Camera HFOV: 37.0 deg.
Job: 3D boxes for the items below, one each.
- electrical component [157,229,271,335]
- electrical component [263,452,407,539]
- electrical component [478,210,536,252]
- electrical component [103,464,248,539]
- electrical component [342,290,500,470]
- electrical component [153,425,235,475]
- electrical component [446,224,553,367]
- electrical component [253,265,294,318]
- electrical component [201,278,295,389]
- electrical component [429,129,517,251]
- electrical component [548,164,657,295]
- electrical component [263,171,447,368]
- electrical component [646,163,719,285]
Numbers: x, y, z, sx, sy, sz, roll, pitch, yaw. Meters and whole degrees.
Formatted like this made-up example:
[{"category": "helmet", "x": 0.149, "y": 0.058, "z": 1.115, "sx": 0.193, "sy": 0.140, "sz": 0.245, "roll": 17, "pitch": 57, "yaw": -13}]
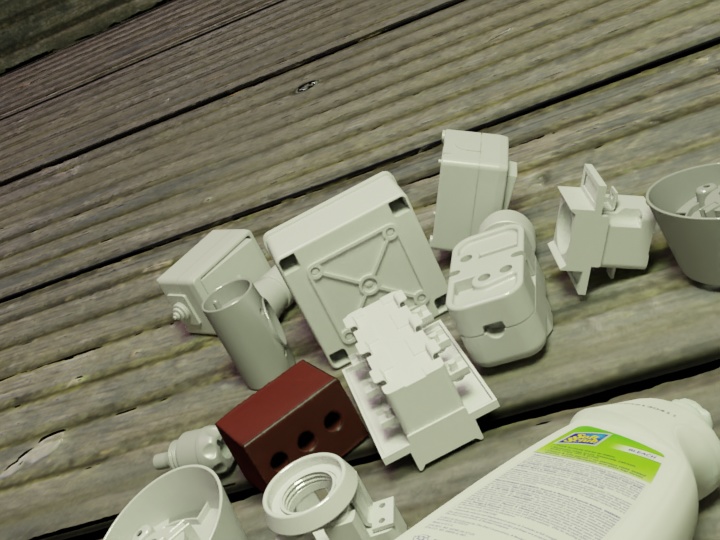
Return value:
[{"category": "electrical component", "x": -0.128, "y": 0.014, "z": 0.956, "sx": 0.061, "sy": 0.061, "sz": 0.096, "roll": 1, "pitch": 37, "yaw": 44}, {"category": "electrical component", "x": -0.020, "y": 0.142, "z": 0.615, "sx": 0.078, "sy": 0.057, "sz": 0.058, "roll": -21, "pitch": 26, "yaw": 13}, {"category": "electrical component", "x": 0.109, "y": -0.015, "z": 0.804, "sx": 0.045, "sy": 0.045, "sz": 0.055, "roll": -18, "pitch": 26, "yaw": 18}, {"category": "electrical component", "x": -0.112, "y": 0.172, "z": 0.637, "sx": 0.099, "sy": 0.064, "sz": 0.099, "roll": -21, "pitch": 26, "yaw": 11}, {"category": "electrical component", "x": 0.031, "y": 0.066, "z": 0.703, "sx": 0.079, "sy": 0.063, "sz": 0.121, "roll": -27, "pitch": 25, "yaw": -2}, {"category": "electrical component", "x": -0.119, "y": 0.131, "z": 0.759, "sx": 0.061, "sy": 0.035, "sz": 0.035, "roll": -16, "pitch": 27, "yaw": 26}, {"category": "electrical component", "x": 0.096, "y": 0.020, "z": 0.734, "sx": 0.054, "sy": 0.059, "sz": 0.095, "roll": -18, "pitch": 26, "yaw": 19}, {"category": "electrical component", "x": -0.076, "y": 0.022, "z": 0.918, "sx": 0.044, "sy": 0.044, "sz": 0.065, "roll": -4, "pitch": 28, "yaw": 40}, {"category": "electrical component", "x": -0.088, "y": 0.042, "z": 0.847, "sx": 0.044, "sy": 0.077, "sz": 0.079, "roll": -26, "pitch": 25, "yaw": 3}, {"category": "electrical component", "x": 0.090, "y": -0.056, "z": 0.861, "sx": 0.061, "sy": 0.096, "sz": 0.061, "roll": 7, "pitch": 32, "yaw": 4}, {"category": "electrical component", "x": 0.168, "y": -0.028, "z": 0.741, "sx": 0.064, "sy": 0.081, "sz": 0.042, "roll": 2, "pitch": 27, "yaw": -5}, {"category": "electrical component", "x": 0.000, "y": 0.000, "z": 0.807, "sx": 0.109, "sy": 0.108, "sz": 0.056, "roll": -28, "pitch": 28, "yaw": -2}, {"category": "electrical component", "x": 0.242, "y": -0.037, "z": 0.695, "sx": 0.099, "sy": 0.064, "sz": 0.099, "roll": -22, "pitch": 26, "yaw": 11}]
